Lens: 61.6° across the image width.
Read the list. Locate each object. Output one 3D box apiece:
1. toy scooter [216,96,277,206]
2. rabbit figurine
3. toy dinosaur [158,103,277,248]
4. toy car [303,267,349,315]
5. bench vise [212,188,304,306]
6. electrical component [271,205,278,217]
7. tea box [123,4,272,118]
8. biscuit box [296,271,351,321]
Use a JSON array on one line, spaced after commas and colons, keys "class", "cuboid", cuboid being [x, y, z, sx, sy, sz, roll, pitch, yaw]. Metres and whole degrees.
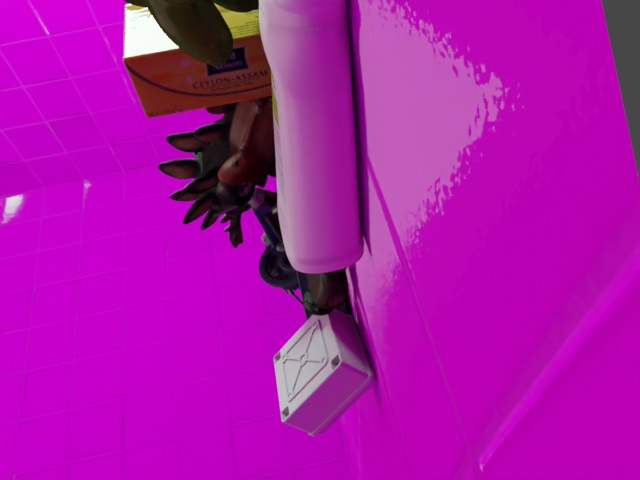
[{"class": "toy scooter", "cuboid": [-0.060, -0.131, 0.650, 0.184, 0.075, 0.135, -48, -23, -47]}, {"class": "rabbit figurine", "cuboid": [-0.089, -0.209, 0.406, 0.121, 0.170, 0.159, 83, 174, -63]}, {"class": "toy dinosaur", "cuboid": [-0.129, -0.118, 0.795, 0.105, 0.198, 0.470, 48, 150, 22]}, {"class": "toy car", "cuboid": [-0.001, -0.002, 0.655, 0.202, 0.053, 0.089, -104, 20, -47]}, {"class": "bench vise", "cuboid": [-0.057, 0.000, 0.846, 0.240, 0.129, 0.224, 58, -177, -41]}, {"class": "electrical component", "cuboid": [-0.025, -0.060, 0.634, 0.094, 0.021, 0.063, -25, 50, 48]}, {"class": "tea box", "cuboid": [-0.089, -0.181, 0.499, 0.068, 0.170, 0.098, 85, 174, -53]}, {"class": "biscuit box", "cuboid": [0.012, 0.104, 0.730, 0.059, 0.063, 0.202, 111, 147, -85]}]
